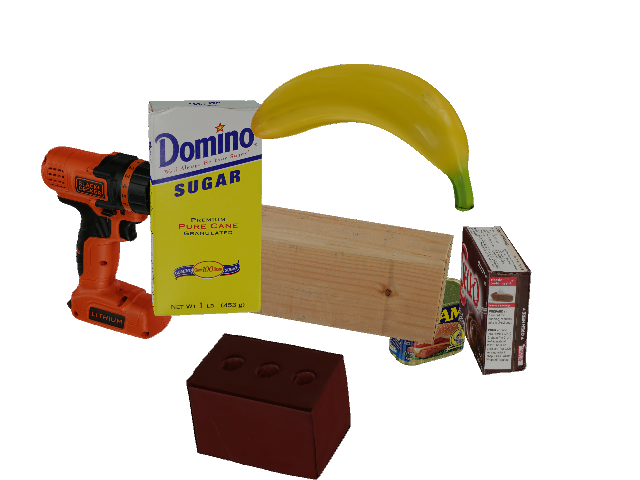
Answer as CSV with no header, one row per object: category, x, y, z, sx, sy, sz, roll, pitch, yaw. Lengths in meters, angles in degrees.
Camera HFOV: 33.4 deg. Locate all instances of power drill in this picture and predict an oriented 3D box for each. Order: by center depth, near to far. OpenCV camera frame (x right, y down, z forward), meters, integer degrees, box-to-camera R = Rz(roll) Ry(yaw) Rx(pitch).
power drill,-0.192,0.003,1.075,0.185,0.188,0.057,15,29,22

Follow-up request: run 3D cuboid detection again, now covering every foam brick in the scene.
foam brick,-0.028,0.093,0.605,0.078,0.051,0.053,8,31,20

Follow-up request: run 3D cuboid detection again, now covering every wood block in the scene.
wood block,0.024,0.033,1.091,0.206,0.091,0.090,10,22,9

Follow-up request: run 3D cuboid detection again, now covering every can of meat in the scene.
can of meat,0.136,0.102,1.336,0.101,0.084,0.057,-11,30,-26

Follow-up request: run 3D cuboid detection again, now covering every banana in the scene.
banana,0.024,-0.078,0.673,0.037,0.069,0.198,16,6,-45

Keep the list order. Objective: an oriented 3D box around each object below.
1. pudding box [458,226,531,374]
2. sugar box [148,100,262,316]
pudding box,0.142,0.047,0.882,0.039,0.090,0.113,-3,19,-4
sugar box,-0.096,-0.027,0.892,0.093,0.176,0.048,-2,16,-12
